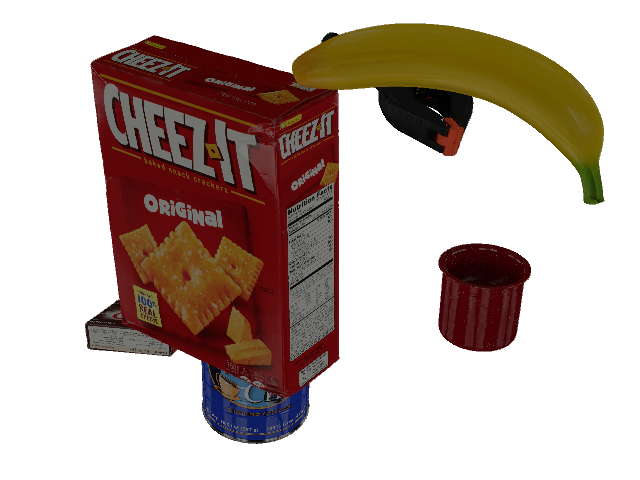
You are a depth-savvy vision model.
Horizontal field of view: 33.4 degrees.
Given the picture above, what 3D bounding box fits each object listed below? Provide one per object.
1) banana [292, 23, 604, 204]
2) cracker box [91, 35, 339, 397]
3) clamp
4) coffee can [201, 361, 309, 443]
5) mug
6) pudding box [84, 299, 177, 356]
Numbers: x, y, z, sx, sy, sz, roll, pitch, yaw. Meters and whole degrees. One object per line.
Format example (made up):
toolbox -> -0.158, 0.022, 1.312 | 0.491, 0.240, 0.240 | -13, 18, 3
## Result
banana -> 0.083, -0.090, 0.618 | 0.198, 0.069, 0.037 | 23, -12, 11
cracker box -> -0.071, -0.015, 0.734 | 0.164, 0.214, 0.072 | 21, 37, 31
clamp -> 0.069, -0.134, 0.909 | 0.120, 0.039, 0.171 | -7, 41, -8
coffee can -> -0.059, 0.099, 0.973 | 0.103, 0.140, 0.103 | 2, 35, -1
mug -> 0.162, 0.054, 1.102 | 0.093, 0.081, 0.117 | -3, 28, -9
pudding box -> -0.216, 0.106, 1.300 | 0.114, 0.039, 0.090 | 1, 15, 16
